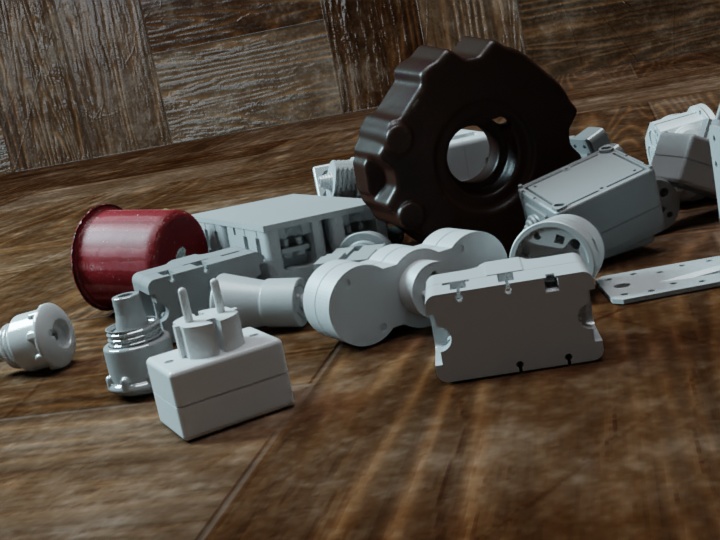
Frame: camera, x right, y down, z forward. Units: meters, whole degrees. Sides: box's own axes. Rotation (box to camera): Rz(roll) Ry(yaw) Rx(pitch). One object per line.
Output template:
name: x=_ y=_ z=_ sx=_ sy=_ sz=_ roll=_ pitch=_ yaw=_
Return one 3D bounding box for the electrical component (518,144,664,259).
electrical component: x=0.163 y=-0.039 z=0.780 sx=0.096 sy=0.061 sz=0.061 roll=-25 pitch=28 yaw=-10

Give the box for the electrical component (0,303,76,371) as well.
electrical component: x=-0.242 y=0.053 z=0.779 sx=0.062 sy=0.048 sz=0.048 roll=-15 pitch=10 yaw=16

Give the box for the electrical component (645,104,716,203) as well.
electrical component: x=0.280 y=-0.097 z=0.916 sx=0.051 sy=0.080 sz=0.080 roll=-16 pitch=12 yaw=1

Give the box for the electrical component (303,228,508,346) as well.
electrical component: x=0.040 y=0.011 z=0.693 sx=0.138 sy=0.052 sz=0.074 roll=-17 pitch=13 yaw=-27

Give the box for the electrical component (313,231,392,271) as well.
electrical component: x=0.000 y=0.000 z=0.801 sx=0.066 sy=0.048 sz=0.055 roll=-5 pitch=21 yaw=25

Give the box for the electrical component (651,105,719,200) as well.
electrical component: x=0.283 y=-0.096 z=0.844 sx=0.083 sy=0.075 sz=0.047 roll=15 pitch=5 yaw=-17

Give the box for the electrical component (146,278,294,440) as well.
electrical component: x=-0.081 y=0.044 z=0.593 sx=0.066 sy=0.076 sz=0.047 roll=-17 pitch=13 yaw=-24

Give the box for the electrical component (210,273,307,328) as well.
electrical component: x=-0.068 y=0.023 z=0.765 sx=0.065 sy=0.044 sz=0.044 roll=-2 pitch=14 yaw=18

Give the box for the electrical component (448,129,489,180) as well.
electrical component: x=0.077 y=-0.079 z=0.988 sx=0.062 sy=0.089 sz=0.150 roll=-13 pitch=12 yaw=-10

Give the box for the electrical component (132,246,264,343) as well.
electrical component: x=-0.121 y=0.017 z=0.815 sx=0.089 sy=0.050 sz=0.056 roll=-16 pitch=13 yaw=-23

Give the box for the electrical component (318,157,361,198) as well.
electrical component: x=0.003 y=-0.079 z=0.959 sx=0.081 sy=0.043 sz=0.043 roll=-2 pitch=9 yaw=-15

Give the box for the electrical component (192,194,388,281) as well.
electrical component: x=-0.063 y=-0.023 z=0.912 sx=0.105 sy=0.060 sz=0.186 roll=-14 pitch=11 yaw=-25

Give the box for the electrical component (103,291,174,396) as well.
electrical component: x=-0.140 y=0.045 z=0.674 sx=0.048 sy=0.062 sz=0.048 roll=-11 pitch=12 yaw=2

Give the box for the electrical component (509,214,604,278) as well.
electrical component: x=0.130 y=-0.008 z=0.702 sx=0.055 sy=0.055 sz=0.047 roll=-5 pitch=10 yaw=25

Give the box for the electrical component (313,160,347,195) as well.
electrical component: x=-0.017 y=-0.065 z=1.089 sx=0.047 sy=0.065 sz=0.076 roll=-11 pitch=-17 yaw=-2

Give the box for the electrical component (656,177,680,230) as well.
electrical component: x=0.219 y=-0.053 z=0.846 sx=0.045 sy=0.045 sz=0.055 roll=-14 pitch=13 yaw=-14

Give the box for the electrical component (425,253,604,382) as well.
electrical component: x=0.084 y=0.024 z=0.597 sx=0.089 sy=0.050 sz=0.055 roll=-9 pitch=12 yaw=6

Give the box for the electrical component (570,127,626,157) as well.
electrical component: x=0.191 y=-0.072 z=0.903 sx=0.057 sy=0.078 sz=0.058 roll=-36 pitch=22 yaw=-17
